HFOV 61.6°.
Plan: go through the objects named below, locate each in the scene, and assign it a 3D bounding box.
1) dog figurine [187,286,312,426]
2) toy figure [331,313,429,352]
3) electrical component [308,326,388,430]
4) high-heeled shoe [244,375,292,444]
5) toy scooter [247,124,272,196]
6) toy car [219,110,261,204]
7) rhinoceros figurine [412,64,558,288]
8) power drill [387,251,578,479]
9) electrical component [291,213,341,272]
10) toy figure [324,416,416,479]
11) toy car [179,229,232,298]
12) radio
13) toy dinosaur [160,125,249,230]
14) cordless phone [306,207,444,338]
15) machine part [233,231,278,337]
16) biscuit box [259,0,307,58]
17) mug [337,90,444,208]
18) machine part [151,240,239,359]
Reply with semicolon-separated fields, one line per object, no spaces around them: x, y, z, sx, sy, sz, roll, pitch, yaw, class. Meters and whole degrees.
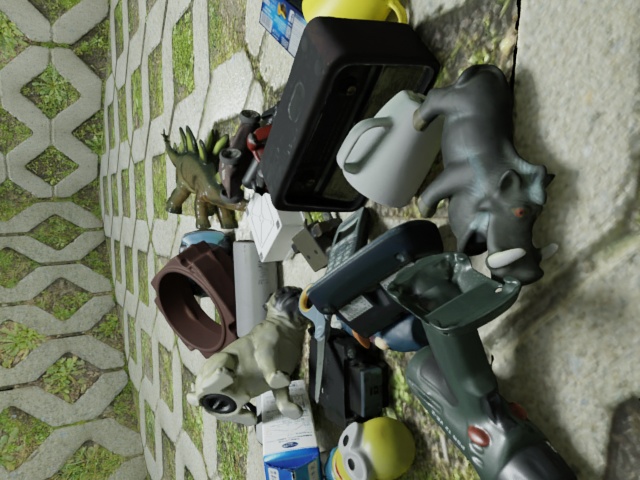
-0.095;0.153;0.779;0.191;0.172;0.121;-88;-1;-50;dog figurine
0.070;0.097;0.621;0.154;0.064;0.057;-7;95;59;toy figure
0.035;0.178;0.706;0.134;0.058;0.114;7;102;62;electrical component
-0.053;0.238;0.883;0.145;0.086;0.248;37;116;17;high-heeled shoe
-0.046;-0.108;0.734;0.183;0.135;0.075;-55;49;51;toy scooter
-0.137;-0.142;0.900;0.202;0.053;0.089;-79;-1;-50;toy car
0.146;-0.053;0.463;0.112;0.073;0.190;-19;75;50;rhinoceros figurine
0.139;0.121;0.439;0.207;0.086;0.232;63;169;-27;power drill
-0.002;-0.001;0.767;0.078;0.045;0.102;50;147;6;electrical component
0.055;0.276;0.663;0.082;0.089;0.180;50;146;29;toy figure
-0.239;0.040;1.163;0.103;0.109;0.161;-101;6;-65;toy car
0.021;-0.130;0.609;0.073;0.131;0.229;66;146;34;radio
-0.268;-0.147;1.179;0.472;0.105;0.198;26;109;48;toy dinosaur
0.066;0.003;0.604;0.146;0.088;0.184;-38;22;28;cordless phone
-0.110;0.083;0.940;0.079;0.079;0.243;6;98;61;machine part
-0.021;-0.290;0.736;0.203;0.063;0.059;56;141;43;biscuit box
0.073;-0.101;0.554;0.107;0.109;0.081;-59;39;28;mug
-0.226;0.120;1.047;0.201;0.087;0.201;-36;88;44;machine part
